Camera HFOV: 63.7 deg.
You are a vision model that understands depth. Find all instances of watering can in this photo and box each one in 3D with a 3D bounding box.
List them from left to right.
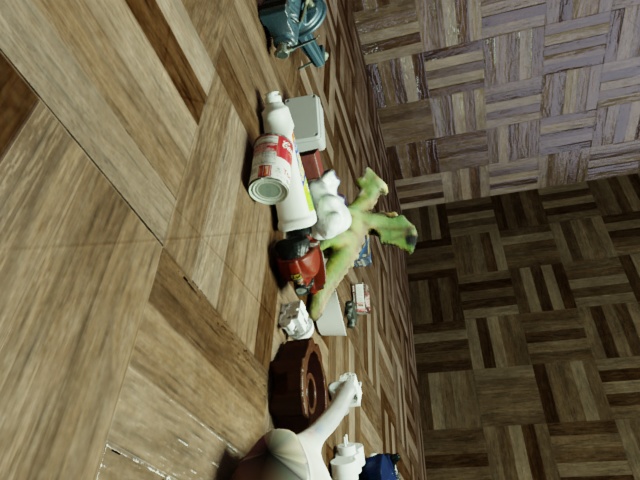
[{"bbox_3d":[-0.027,0.310,0.663,0.219,0.104,0.356,67,32,-46],"label":"watering can"}]

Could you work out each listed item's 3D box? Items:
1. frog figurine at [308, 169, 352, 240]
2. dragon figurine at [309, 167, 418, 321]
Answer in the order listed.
[{"bbox_3d":[0.003,-0.052,1.041,0.163,0.123,0.134,-83,177,-51],"label":"frog figurine"},{"bbox_3d":[0.095,-0.004,1.148,0.119,0.242,0.420,73,13,-49],"label":"dragon figurine"}]
